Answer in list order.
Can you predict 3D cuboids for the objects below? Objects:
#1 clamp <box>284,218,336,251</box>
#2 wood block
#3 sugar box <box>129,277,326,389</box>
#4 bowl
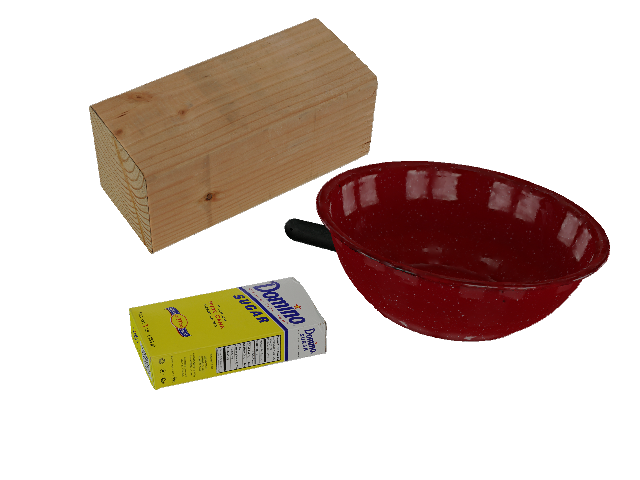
[{"bbox_3d":[0.071,0.010,1.242,0.164,0.036,0.210,-23,53,-40],"label":"clamp"},{"bbox_3d":[-0.066,-0.086,0.845,0.205,0.090,0.091,-26,-34,-23],"label":"wood block"},{"bbox_3d":[-0.091,0.088,1.049,0.176,0.048,0.093,-13,33,-17],"label":"sugar box"},{"bbox_3d":[0.075,0.010,0.596,0.162,0.055,0.162,6,25,-3],"label":"bowl"}]
